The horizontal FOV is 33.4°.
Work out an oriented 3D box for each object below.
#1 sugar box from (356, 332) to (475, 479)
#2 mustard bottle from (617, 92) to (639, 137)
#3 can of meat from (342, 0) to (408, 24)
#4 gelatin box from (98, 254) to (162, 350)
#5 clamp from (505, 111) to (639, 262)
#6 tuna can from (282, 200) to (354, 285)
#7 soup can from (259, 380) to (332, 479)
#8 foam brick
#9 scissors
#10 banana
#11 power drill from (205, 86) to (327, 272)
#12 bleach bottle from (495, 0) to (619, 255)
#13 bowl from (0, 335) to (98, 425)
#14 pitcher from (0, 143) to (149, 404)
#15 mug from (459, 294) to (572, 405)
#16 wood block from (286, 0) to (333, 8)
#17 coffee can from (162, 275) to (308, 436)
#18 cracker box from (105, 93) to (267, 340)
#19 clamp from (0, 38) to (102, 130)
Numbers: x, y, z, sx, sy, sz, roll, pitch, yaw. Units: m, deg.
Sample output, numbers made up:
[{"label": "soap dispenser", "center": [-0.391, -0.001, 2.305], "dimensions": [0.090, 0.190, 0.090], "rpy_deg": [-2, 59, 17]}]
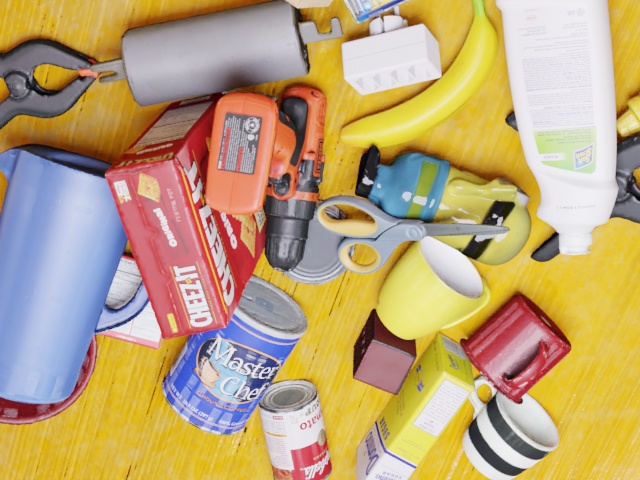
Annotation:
[{"label": "sugar box", "center": [0.099, 0.194, 1.153], "dimensions": [0.048, 0.093, 0.176], "rpy_deg": [31, 110, -9]}, {"label": "mustard bottle", "center": [0.370, -0.154, 1.017], "dimensions": [0.192, 0.058, 0.096], "rpy_deg": [-30, 112, 14]}, {"label": "can of meat", "center": [0.051, -0.262, 0.988], "dimensions": [0.084, 0.057, 0.102], "rpy_deg": [-23, 109, 14]}, {"label": "gelatin box", "center": [-0.194, 0.064, 1.128], "dimensions": [0.073, 0.030, 0.089], "rpy_deg": [16, 87, -12]}, {"label": "clamp", "center": [0.289, -0.047, 1.046], "dimensions": [0.210, 0.036, 0.164], "rpy_deg": [4, 118, 26]}, {"label": "tuna can", "center": [-0.007, 0.001, 1.111], "dimensions": [0.086, 0.033, 0.086], "rpy_deg": [1, 112, 2]}, {"label": "soup can", "center": [-0.027, 0.215, 1.181], "dimensions": [0.068, 0.068, 0.102], "rpy_deg": [-8, 111, 6]}, {"label": "foam brick", "center": [0.068, 0.118, 1.132], "dimensions": [0.051, 0.078, 0.053], "rpy_deg": [22, 110, -6]}, {"label": "scissors", "center": [0.087, 0.005, 1.036], "dimensions": [0.202, 0.016, 0.096], "rpy_deg": [14, 130, 26]}, {"label": "banana", "center": [0.108, -0.146, 1.047], "dimensions": [0.198, 0.037, 0.070], "rpy_deg": [-44, 75, 15]}, {"label": "power drill", "center": [-0.046, -0.059, 0.990], "dimensions": [0.057, 0.187, 0.184], "rpy_deg": [7, 92, 15]}, {"label": "bleach bottle", "center": [0.224, -0.111, 0.997], "dimensions": [0.103, 0.068, 0.251], "rpy_deg": [-1, 99, 26]}, {"label": "bowl", "center": [-0.321, 0.113, 1.145], "dimensions": [0.162, 0.055, 0.162], "rpy_deg": [-2, 99, -13]}, {"label": "pitcher", "center": [-0.255, 0.036, 1.055], "dimensions": [0.149, 0.144, 0.243], "rpy_deg": [23, 99, 32]}, {"label": "mug", "center": [0.207, 0.114, 1.106], "dimensions": [0.093, 0.117, 0.081], "rpy_deg": [42, 103, -9]}, {"label": "wood block", "center": [-0.067, -0.296, 0.930], "dimensions": [0.206, 0.090, 0.090], "rpy_deg": [35, 110, 8]}, {"label": "coffee can", "center": [-0.091, 0.120, 1.126], "dimensions": [0.102, 0.103, 0.140], "rpy_deg": [28, 111, -9]}, {"label": "cracker box", "center": [-0.114, -0.030, 1.004], "dimensions": [0.072, 0.213, 0.164], "rpy_deg": [-11, 111, 13]}, {"label": "clamp", "center": [-0.305, -0.164, 1.055], "dimensions": [0.171, 0.039, 0.120], "rpy_deg": [-18, 116, 5]}]
